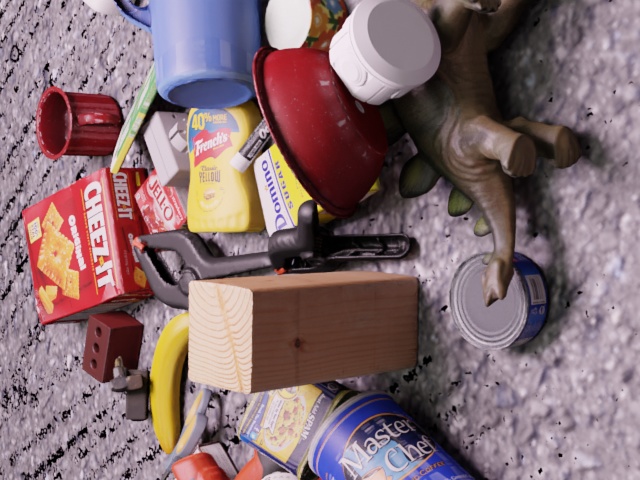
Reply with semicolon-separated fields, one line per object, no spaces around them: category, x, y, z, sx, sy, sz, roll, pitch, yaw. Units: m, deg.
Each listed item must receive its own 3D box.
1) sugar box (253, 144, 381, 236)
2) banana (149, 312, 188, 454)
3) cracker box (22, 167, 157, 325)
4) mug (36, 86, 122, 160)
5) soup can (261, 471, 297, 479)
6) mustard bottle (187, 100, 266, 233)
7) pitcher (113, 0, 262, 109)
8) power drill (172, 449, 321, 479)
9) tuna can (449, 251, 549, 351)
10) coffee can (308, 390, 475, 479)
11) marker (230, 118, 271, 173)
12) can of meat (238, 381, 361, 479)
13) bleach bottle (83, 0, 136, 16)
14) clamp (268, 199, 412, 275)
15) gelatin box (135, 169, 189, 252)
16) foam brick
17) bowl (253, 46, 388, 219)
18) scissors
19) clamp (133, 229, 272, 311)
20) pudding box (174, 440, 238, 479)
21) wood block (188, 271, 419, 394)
sugar box;-0.008;-0.064;1.058;0.177;0.048;0.093;-31;69;57
banana;-0.176;0.162;1.284;0.070;0.037;0.198;37;118;40
cracker box;-0.299;0.012;1.386;0.214;0.071;0.164;-20;78;45
mug;-0.302;-0.151;1.374;0.117;0.081;0.093;-7;87;48
soup can;-0.037;0.281;1.027;0.102;0.068;0.069;-79;15;-60
mustard bottle;-0.105;-0.104;1.180;0.096;0.058;0.191;0;91;41
pitcher;-0.131;-0.265;1.117;0.149;0.144;0.243;-16;72;46
power drill;-0.074;0.215;1.134;0.188;0.057;0.184;-45;63;24
tuna can;0.155;0.052;0.924;0.086;0.033;0.086;3;94;47
coffee can;0.071;0.219;0.972;0.140;0.102;0.103;41;121;38
marker;-0.052;-0.123;1.122;0.121;0.020;0.020;-52;53;8
can of meat;-0.022;0.172;1.042;0.084;0.057;0.102;28;92;25
bleach bottle;-0.228;-0.405;1.299;0.103;0.067;0.251;48;123;32
clamp;-0.007;0.001;1.044;0.172;0.120;0.039;-18;50;49
gelatin box;-0.184;-0.041;1.289;0.073;0.030;0.089;-45;60;38
foam brick;-0.266;0.137;1.370;0.053;0.051;0.078;24;109;44
bowl;0.011;-0.101;0.892;0.055;0.161;0.162;-26;72;22
scissors;-0.168;0.247;1.273;0.202;0.016;0.096;-54;15;48
clamp;-0.133;0.041;1.214;0.210;0.036;0.165;40;114;29
pudding box;-0.123;0.304;1.233;0.113;0.039;0.090;54;125;28
wood block;-0.011;0.079;0.978;0.090;0.205;0.091;4;94;47
